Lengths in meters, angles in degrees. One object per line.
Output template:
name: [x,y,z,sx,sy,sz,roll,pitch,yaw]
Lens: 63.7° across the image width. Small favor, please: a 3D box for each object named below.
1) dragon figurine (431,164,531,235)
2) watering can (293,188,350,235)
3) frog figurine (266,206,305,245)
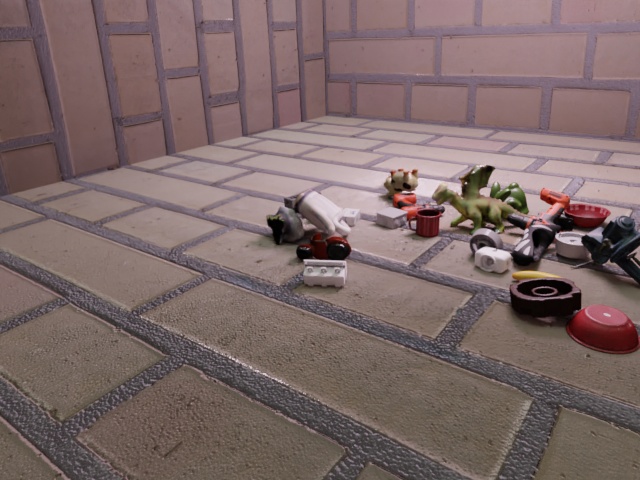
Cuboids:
dragon figurine: [0.597,-0.152,1.859,0.411,0.240,0.124,-7,16,-6]
watering can: [0.005,-0.090,1.791,0.225,0.103,0.348,37,8,8]
frog figurine: [-0.102,-0.061,1.855,0.160,0.120,0.139,-14,56,-50]
